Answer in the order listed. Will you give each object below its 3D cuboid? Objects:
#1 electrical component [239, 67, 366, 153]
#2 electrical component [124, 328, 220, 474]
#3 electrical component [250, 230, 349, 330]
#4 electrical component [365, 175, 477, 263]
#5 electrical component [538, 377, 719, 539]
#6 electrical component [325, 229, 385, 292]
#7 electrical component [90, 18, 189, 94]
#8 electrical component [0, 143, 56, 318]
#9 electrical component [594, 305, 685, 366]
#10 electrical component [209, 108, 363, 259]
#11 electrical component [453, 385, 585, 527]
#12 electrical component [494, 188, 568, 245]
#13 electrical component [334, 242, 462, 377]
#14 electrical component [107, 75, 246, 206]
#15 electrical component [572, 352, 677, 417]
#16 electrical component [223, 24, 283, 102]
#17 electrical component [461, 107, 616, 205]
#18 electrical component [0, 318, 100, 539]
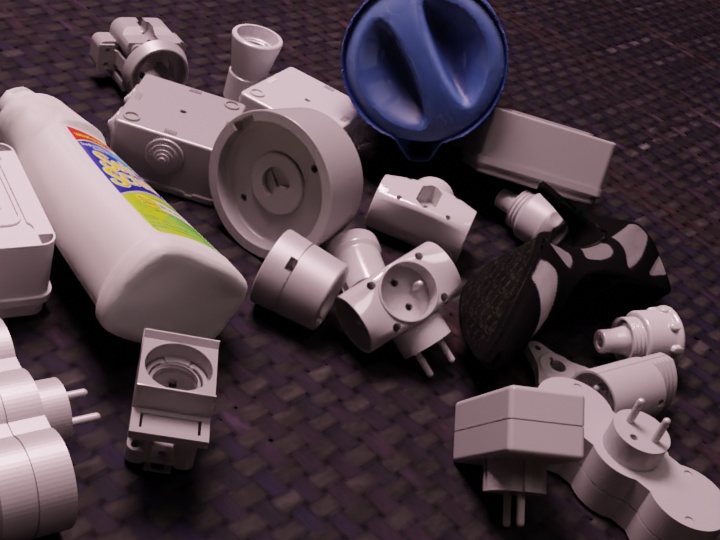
[{"bbox_3d":[-0.050,-0.122,0.898,0.100,0.048,0.100,30,35,13],"label":"electrical component"},{"bbox_3d":[-0.105,0.073,0.591,0.042,0.063,0.081,12,36,-12],"label":"electrical component"},{"bbox_3d":[-0.040,0.008,0.721,0.047,0.055,0.055,29,35,7],"label":"electrical component"},{"bbox_3d":[0.053,-0.049,0.852,0.077,0.043,0.079,23,34,5],"label":"electrical component"},{"bbox_3d":[0.166,0.111,0.661,0.138,0.073,0.052,39,39,26],"label":"electrical component"},{"bbox_3d":[0.000,0.000,0.764,0.040,0.040,0.046,1,44,-25],"label":"electrical component"},{"bbox_3d":[-0.179,-0.174,0.901,0.078,0.058,0.057,-8,40,-33],"label":"electrical component"},{"bbox_3d":[-0.241,-0.024,0.663,0.078,0.057,0.113,-6,42,-32],"label":"electrical component"},{"bbox_3d":[0.203,0.051,0.789,0.062,0.048,0.048,-2,40,-18],"label":"electrical component"},{"bbox_3d":[-0.048,-0.066,0.775,0.108,0.108,0.060,34,31,20],"label":"electrical component"},{"bbox_3d":[0.091,0.112,0.632,0.047,0.083,0.075,8,74,-16],"label":"electrical component"},{"bbox_3d":[0.141,-0.045,0.890,0.062,0.043,0.043,36,38,25],"label":"electrical component"},{"bbox_3d":[0.035,0.033,0.722,0.077,0.044,0.079,-31,90,-21],"label":"electrical component"},{"bbox_3d":[-0.140,-0.103,0.827,0.100,0.048,0.099,17,35,-3],"label":"electrical component"},{"bbox_3d":[0.186,0.082,0.737,0.081,0.043,0.043,-9,44,-35],"label":"electrical component"},{"bbox_3d":[-0.096,-0.174,0.932,0.044,0.065,0.044,13,35,-9],"label":"electrical component"},{"bbox_3d":[0.151,-0.102,0.928,0.109,0.056,0.108,16,9,-5],"label":"electrical component"},{"bbox_3d":[-0.174,0.077,0.561,0.074,0.052,0.138,-9,44,-35],"label":"electrical component"}]
